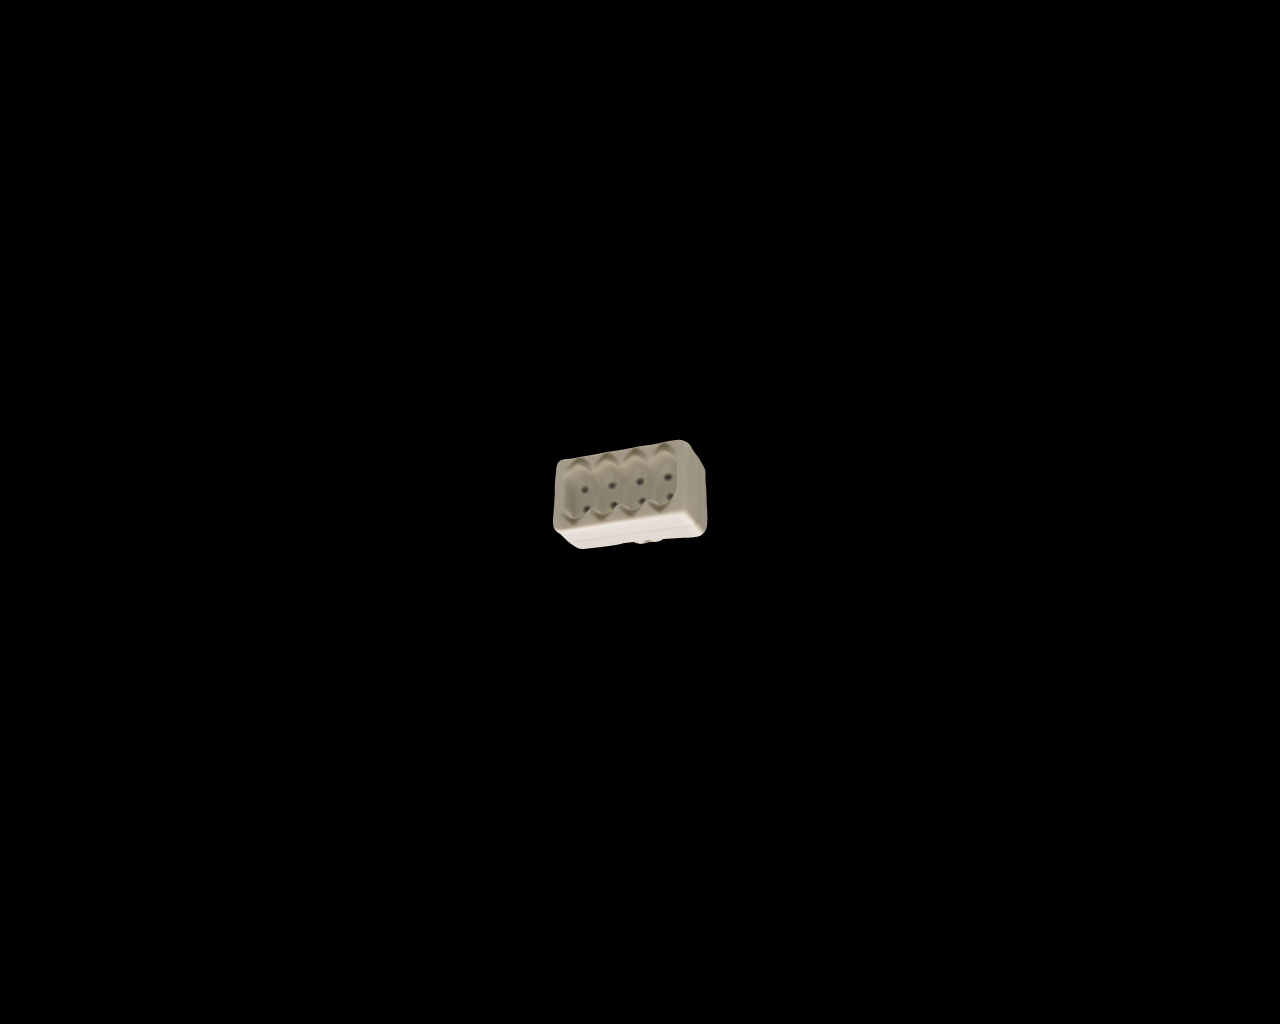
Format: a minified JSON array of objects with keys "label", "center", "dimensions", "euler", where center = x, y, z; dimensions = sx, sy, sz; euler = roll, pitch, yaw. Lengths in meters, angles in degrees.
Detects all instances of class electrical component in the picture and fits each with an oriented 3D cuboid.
[{"label":"electrical component","center":[0.001,-0.003,0.650],"dimensions":[0.083,0.047,0.075],"euler":[-8,-23,18]}]
